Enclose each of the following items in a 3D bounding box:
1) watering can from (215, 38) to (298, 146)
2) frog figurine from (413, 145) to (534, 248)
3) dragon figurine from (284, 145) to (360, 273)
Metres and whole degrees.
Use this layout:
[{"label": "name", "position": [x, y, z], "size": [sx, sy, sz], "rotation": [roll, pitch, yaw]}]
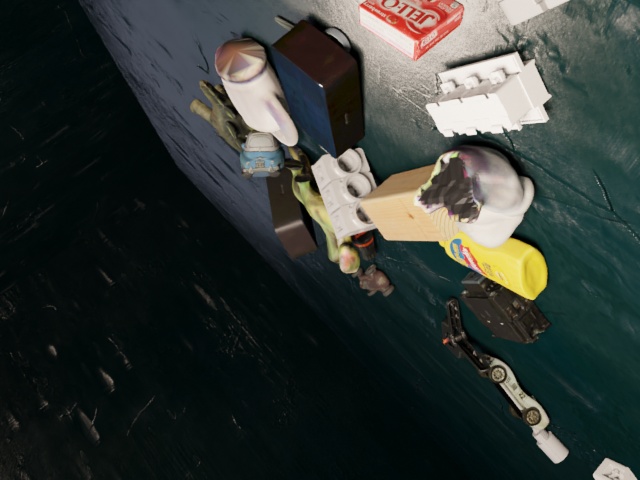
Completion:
[{"label": "watering can", "position": [-0.152, -0.328, 1.100], "size": [0.104, 0.219, 0.354], "rotation": [-35, 48, -6]}, {"label": "frog figurine", "position": [0.220, -0.055, 0.680], "size": [0.159, 0.124, 0.137], "rotation": [13, -13, -36]}, {"label": "dragon figurine", "position": [0.003, -0.058, 1.148], "size": [0.122, 0.238, 0.417], "rotation": [-13, 27, -10]}]
